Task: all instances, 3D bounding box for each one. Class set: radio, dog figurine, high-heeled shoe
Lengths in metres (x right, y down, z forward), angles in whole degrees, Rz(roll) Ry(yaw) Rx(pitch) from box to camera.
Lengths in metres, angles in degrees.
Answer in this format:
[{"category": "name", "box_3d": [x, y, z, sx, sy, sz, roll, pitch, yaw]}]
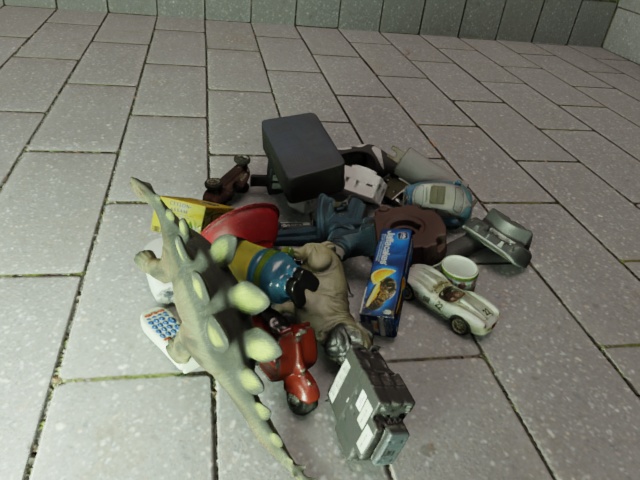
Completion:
[{"category": "radio", "box_3d": [-0.038, -0.183, 1.155, 0.131, 0.073, 0.230, -14, 46, -13]}, {"category": "dog figurine", "box_3d": [0.028, 0.100, 0.866, 0.191, 0.121, 0.172, 28, 79, 23]}, {"category": "high-heeled shoe", "box_3d": [0.077, -0.181, 1.349, 0.249, 0.086, 0.145, 19, 40, 23]}]

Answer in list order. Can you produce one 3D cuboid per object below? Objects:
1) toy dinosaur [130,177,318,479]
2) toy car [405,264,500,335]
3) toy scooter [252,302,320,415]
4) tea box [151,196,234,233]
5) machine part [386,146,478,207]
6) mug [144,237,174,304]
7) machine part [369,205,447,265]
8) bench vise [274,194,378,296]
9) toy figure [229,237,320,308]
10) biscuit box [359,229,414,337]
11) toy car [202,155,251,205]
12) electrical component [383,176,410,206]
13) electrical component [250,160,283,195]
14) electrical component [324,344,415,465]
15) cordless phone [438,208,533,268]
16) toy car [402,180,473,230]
[{"category": "toy dinosaur", "box_3d": [-0.138, 0.115, 0.718, 0.105, 0.198, 0.471, -28, 88, -32]}, {"category": "toy car", "box_3d": [0.224, 0.103, 0.971, 0.073, 0.056, 0.202, -26, 46, -39]}, {"category": "toy scooter", "box_3d": [-0.054, 0.150, 0.777, 0.075, 0.135, 0.184, -17, 39, -29]}, {"category": "tea box", "box_3d": [-0.238, -0.042, 1.024, 0.098, 0.068, 0.169, 12, 4, 6]}, {"category": "machine part", "box_3d": [0.266, -0.146, 1.293, 0.243, 0.079, 0.079, 35, 39, 6]}, {"category": "mug", "box_3d": [-0.251, 0.059, 0.936, 0.109, 0.080, 0.107, 3, 43, -21]}, {"category": "machine part", "box_3d": [0.175, -0.010, 1.106, 0.179, 0.055, 0.179, -3, 36, 2]}, {"category": "bench vise", "box_3d": [-0.004, -0.012, 1.049, 0.241, 0.128, 0.224, -3, 39, 15]}, {"category": "toy figure", "box_3d": [-0.090, 0.044, 0.802, 0.180, 0.089, 0.082, 12, 27, 38]}, {"category": "biscuit box", "box_3d": [0.120, 0.069, 0.943, 0.059, 0.062, 0.203, 4, 48, 18]}, {"category": "toy car", "box_3d": [-0.199, -0.120, 1.193, 0.053, 0.089, 0.202, 15, 33, 14]}, {"category": "electrical component", "box_3d": [0.189, -0.114, 1.302, 0.102, 0.045, 0.078, 31, 69, 36]}, {"category": "electrical component", "box_3d": [-0.107, -0.146, 1.265, 0.119, 0.074, 0.048, -4, 36, -12]}, {"category": "electrical component", "box_3d": [0.065, 0.222, 0.707, 0.058, 0.114, 0.134, 6, 32, -25]}, {"category": "cordless phone", "box_3d": [0.332, 0.024, 1.110, 0.184, 0.088, 0.147, -25, 45, -24]}, {"category": "toy car", "box_3d": [0.264, -0.089, 1.195, 0.162, 0.103, 0.109, 9, 78, 7]}]
